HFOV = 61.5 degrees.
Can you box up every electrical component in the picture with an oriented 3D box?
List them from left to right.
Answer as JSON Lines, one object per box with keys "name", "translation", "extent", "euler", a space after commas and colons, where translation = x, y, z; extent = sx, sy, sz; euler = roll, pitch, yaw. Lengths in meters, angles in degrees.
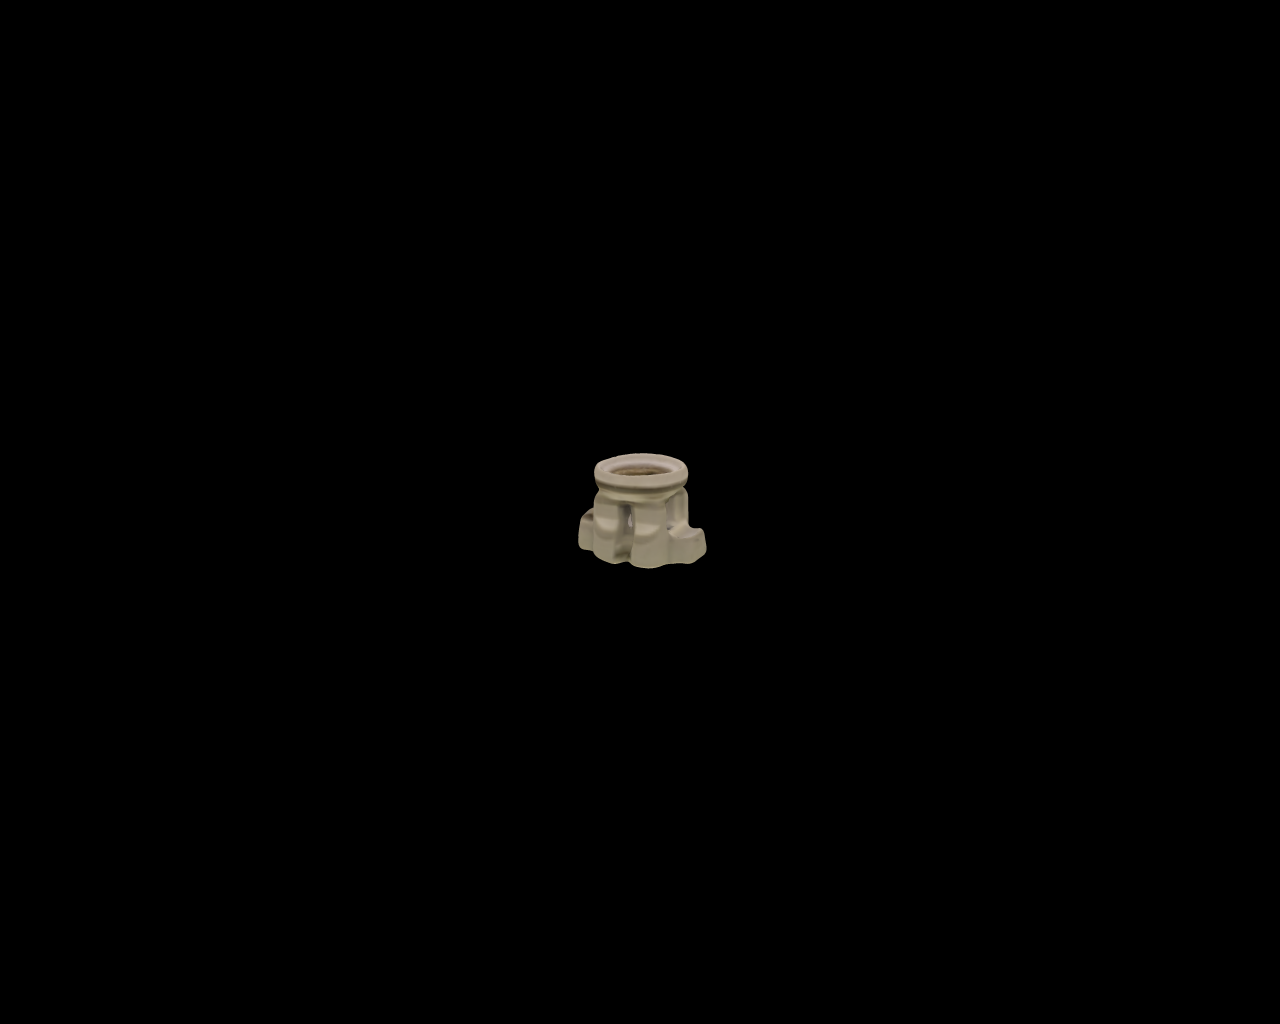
{"name": "electrical component", "translation": [0.001, -0.003, 0.650], "extent": [0.078, 0.056, 0.058], "euler": [8, 20, 24]}
